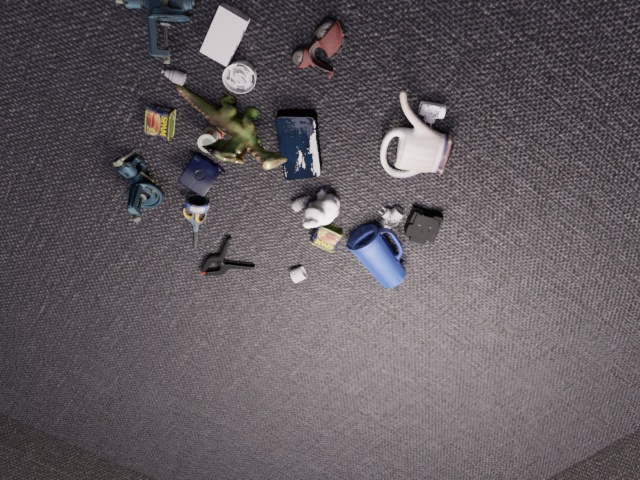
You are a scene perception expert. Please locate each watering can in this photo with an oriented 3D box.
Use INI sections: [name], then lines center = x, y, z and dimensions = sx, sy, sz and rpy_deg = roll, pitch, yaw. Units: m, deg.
[watering can]
center = 0.311, -0.314, 1.620
dimensions = 0.224, 0.106, 0.339
rpy_deg = 8, 142, 0

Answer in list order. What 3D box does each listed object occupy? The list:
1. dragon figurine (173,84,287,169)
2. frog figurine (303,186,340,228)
[dragon figurine]
center = -0.291, -0.335, 1.593
dimensions = 0.409, 0.249, 0.119
rpy_deg = 23, 127, -13
[frog figurine]
center = 0.005, -0.089, 1.774
dimensions = 0.136, 0.163, 0.121
rpy_deg = -33, 117, 23
